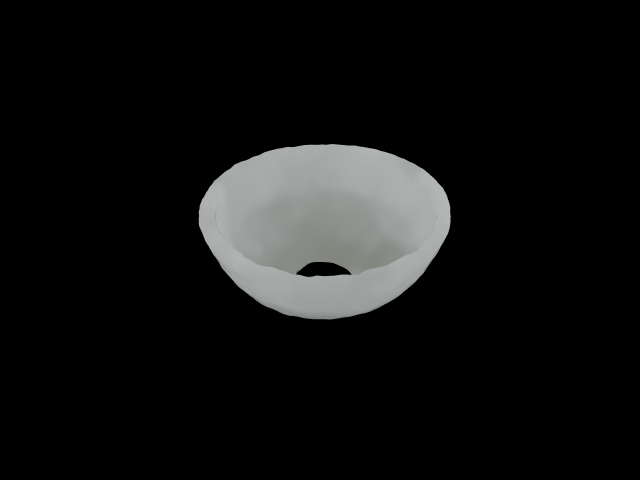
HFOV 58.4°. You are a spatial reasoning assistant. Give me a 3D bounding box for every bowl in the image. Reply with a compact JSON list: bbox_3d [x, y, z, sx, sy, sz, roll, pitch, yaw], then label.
[{"bbox_3d":[0.004,0.001,0.400,0.167,0.075,0.167,0,37,0],"label":"bowl"}]
